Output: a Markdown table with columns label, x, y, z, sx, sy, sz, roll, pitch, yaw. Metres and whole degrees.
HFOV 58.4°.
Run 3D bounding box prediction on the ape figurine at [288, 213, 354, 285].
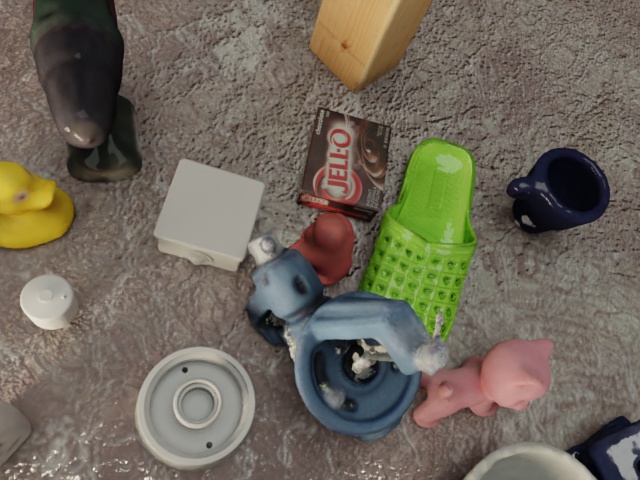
| label | x | y | z | sx | sy | sz | roll | pitch | yaw |
| --- | --- | --- | --- | --- | --- | --- | --- | --- | --- |
| ape figurine | 0.005 | 0.002 | 0.574 | 0.078 | 0.092 | 0.076 | -15 | 73 | -20 |

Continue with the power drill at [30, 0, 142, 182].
| label | x | y | z | sx | sy | sz | roll | pitch | yaw |
| --- | --- | --- | --- | --- | --- | --- | --- | --- | --- |
| power drill | -0.205 | -0.140 | 0.511 | 0.076 | 0.208 | 0.229 | -9 | 71 | -17 |

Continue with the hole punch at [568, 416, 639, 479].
| label | x | y | z | sx | sy | sz | roll | pitch | yaw |
| --- | --- | --- | --- | --- | --- | --- | --- | --- | --- |
| hole punch | 0.320 | 0.236 | 0.563 | 0.101 | 0.091 | 0.108 | -22 | 75 | -21 |

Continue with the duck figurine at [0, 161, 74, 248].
| label | x | y | z | sx | sy | sz | roll | pitch | yaw |
| --- | --- | --- | --- | --- | --- | --- | --- | --- | --- |
| duck figurine | -0.284 | -0.041 | 0.518 | 0.105 | 0.086 | 0.077 | 6 | 67 | -12 |

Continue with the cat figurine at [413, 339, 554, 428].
| label | x | y | z | sx | sy | sz | roll | pitch | yaw |
| --- | --- | --- | --- | --- | --- | --- | --- | --- | --- |
| cat figurine | 0.161 | 0.134 | 0.548 | 0.128 | 0.117 | 0.067 | -7 | 71 | -17 |

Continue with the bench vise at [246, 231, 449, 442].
| label | x | y | z | sx | sy | sz | roll | pitch | yaw |
| --- | --- | --- | --- | --- | --- | --- | --- | --- | --- |
| bench vise | 0.009 | 0.078 | 0.474 | 0.207 | 0.219 | 0.122 | 34 | 64 | 1 |

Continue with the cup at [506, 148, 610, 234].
| label | x | y | z | sx | sy | sz | roll | pitch | yaw |
| --- | --- | --- | --- | --- | --- | --- | --- | --- | --- |
| cup | 0.253 | -0.045 | 0.657 | 0.118 | 0.095 | 0.091 | -2 | 69 | -15 |

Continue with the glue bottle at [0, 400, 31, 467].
| label | x | y | z | sx | sy | sz | roll | pitch | yaw |
| --- | --- | --- | --- | --- | --- | --- | --- | --- | --- |
| glue bottle | -0.258 | 0.145 | 0.402 | 0.037 | 0.173 | 0.078 | 38 | 65 | 3 |

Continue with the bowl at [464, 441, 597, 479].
| label | x | y | z | sx | sy | sz | roll | pitch | yaw |
| --- | --- | --- | --- | --- | --- | --- | --- | --- | --- |
| bowl | 0.183 | 0.273 | 0.521 | 0.168 | 0.074 | 0.167 | 5 | 67 | -13 |
